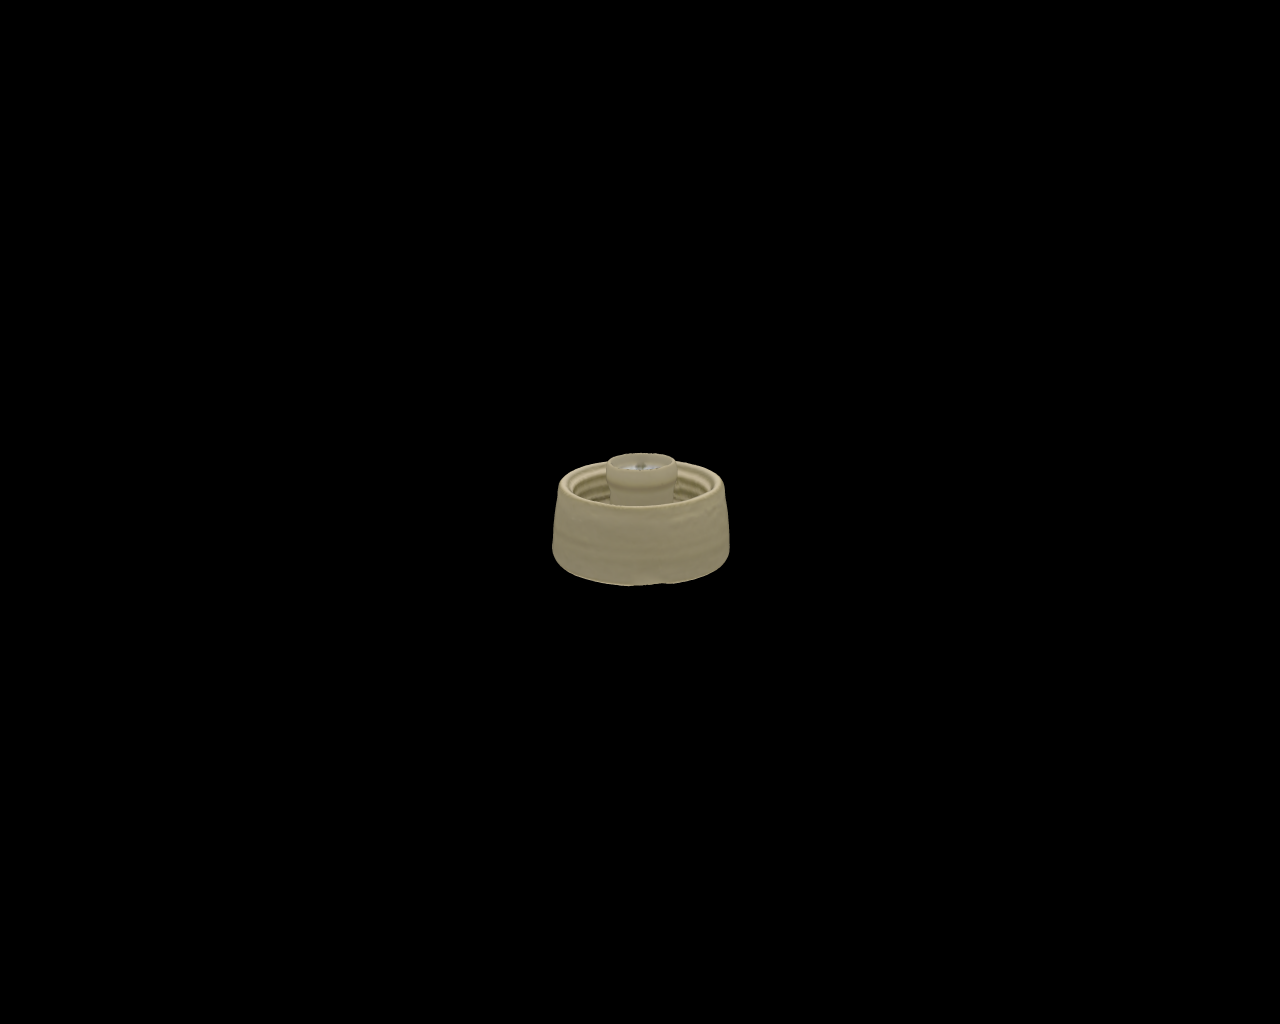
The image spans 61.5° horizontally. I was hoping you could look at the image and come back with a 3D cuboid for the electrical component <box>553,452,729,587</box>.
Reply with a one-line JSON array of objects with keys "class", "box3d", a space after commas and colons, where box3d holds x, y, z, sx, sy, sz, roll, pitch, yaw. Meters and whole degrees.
[{"class": "electrical component", "box3d": [0.001, -0.003, 0.650, 0.108, 0.060, 0.108, 0, 18, 0]}]
